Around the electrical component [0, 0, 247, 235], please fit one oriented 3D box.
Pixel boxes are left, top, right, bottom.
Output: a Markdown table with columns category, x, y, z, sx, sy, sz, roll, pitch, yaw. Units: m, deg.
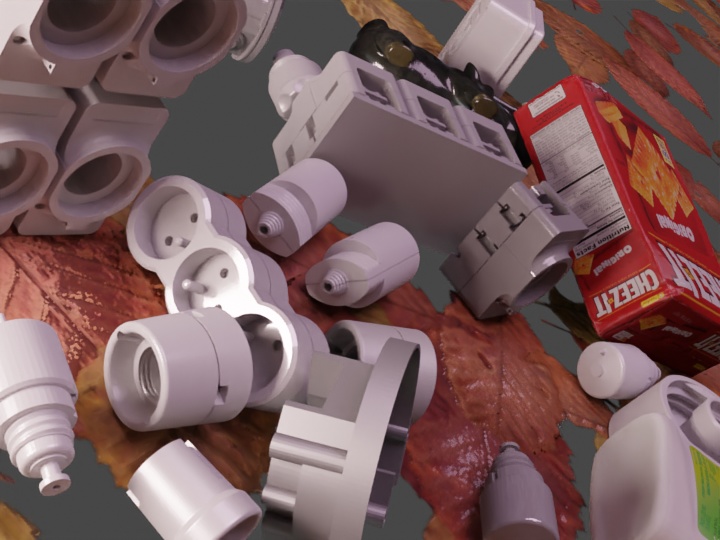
| category | x | y | z | sx | sy | sz | roll | pitch | yaw |
| --- | --- | --- | --- | --- | --- | --- | --- | --- | --- |
| electrical component | -0.135 | -0.095 | 0.499 | 0.105 | 0.186 | 0.060 | -3 | 51 | -50 |

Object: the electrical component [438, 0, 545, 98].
| category | x | y | z | sx | sy | sz | roll | pitch | yaw |
| --- | --- | --- | --- | --- | --- | --- | --- | --- | --- |
| electrical component | 0.115 | -0.199 | 0.986 | 0.057 | 0.113 | 0.078 | 29 | 31 | -11 |

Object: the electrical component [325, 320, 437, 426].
| category | x | y | z | sx | sy | sz | roll | pitch | yaw |
| --- | --- | --- | --- | --- | --- | --- | --- | --- | --- |
| electrical component | 0.007 | 0.056 | 0.586 | 0.047 | 0.055 | 0.055 | 14 | 38 | -31 |

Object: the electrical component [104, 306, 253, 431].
| category | x | y | z | sx | sy | sz | roll | pitch | yaw |
| --- | --- | --- | --- | --- | --- | --- | --- | --- | --- |
| electrical component | -0.085 | 0.046 | 0.497 | 0.047 | 0.055 | 0.055 | -5 | 52 | -46 |

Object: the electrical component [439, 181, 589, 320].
| category | x | y | z | sx | sy | sz | roll | pitch | yaw |
| --- | --- | --- | --- | --- | --- | --- | --- | --- | --- |
| electrical component | 0.110 | -0.010 | 0.751 | 0.050 | 0.089 | 0.055 | -7 | 53 | -52 |

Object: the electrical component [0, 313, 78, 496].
| category | x | y | z | sx | sy | sz | roll | pitch | yaw |
| --- | --- | --- | --- | --- | --- | --- | --- | --- | --- |
| electrical component | -0.136 | 0.056 | 0.441 | 0.040 | 0.040 | 0.078 | 6 | 44 | -44 |

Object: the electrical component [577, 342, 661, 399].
| category | x | y | z | sx | sy | sz | roll | pitch | yaw |
| --- | --- | --- | --- | --- | --- | --- | --- | --- | --- |
| electrical component | 0.192 | 0.073 | 0.778 | 0.078 | 0.040 | 0.040 | 8 | 42 | -43 |

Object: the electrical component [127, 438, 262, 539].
| category | x | y | z | sx | sy | sz | roll | pitch | yaw |
| --- | --- | --- | --- | --- | --- | --- | --- | --- | --- |
| electrical component | -0.071 | 0.100 | 0.456 | 0.046 | 0.040 | 0.040 | 44 | 30 | 18 |

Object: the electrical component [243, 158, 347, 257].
| category | x | y | z | sx | sy | sz | roll | pitch | yaw |
| --- | --- | --- | --- | --- | --- | --- | --- | --- | --- |
| electrical component | -0.043 | -0.038 | 0.666 | 0.043 | 0.043 | 0.081 | 41 | 30 | 2 |

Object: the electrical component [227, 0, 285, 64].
| category | x | y | z | sx | sy | sz | roll | pitch | yaw |
| --- | --- | --- | --- | --- | --- | --- | --- | --- | --- |
| electrical component | -0.090 | -0.198 | 0.795 | 0.051 | 0.080 | 0.080 | 17 | 36 | -24 |

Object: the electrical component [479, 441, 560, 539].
| category | x | y | z | sx | sy | sz | roll | pitch | yaw |
| --- | --- | --- | --- | --- | --- | --- | --- | --- | --- |
| electrical component | 0.086 | 0.126 | 0.590 | 0.040 | 0.040 | 0.078 | 28 | 32 | -18 |

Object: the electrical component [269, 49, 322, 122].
| category | x | y | z | sx | sy | sz | roll | pitch | yaw |
| --- | --- | --- | --- | --- | --- | --- | --- | --- | --- |
| electrical component | -0.047 | -0.138 | 0.797 | 0.043 | 0.043 | 0.062 | 12 | 39 | -39 |

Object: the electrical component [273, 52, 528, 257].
| category | x | y | z | sx | sy | sz | roll | pitch | yaw |
| --- | --- | --- | --- | --- | --- | --- | --- | --- | --- |
| electrical component | 0.026 | -0.080 | 0.751 | 0.150 | 0.089 | 0.061 | 19 | 36 | -31 |

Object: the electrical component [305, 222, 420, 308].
| category | x | y | z | sx | sy | sz | roll | pitch | yaw |
| --- | --- | --- | --- | --- | --- | --- | --- | --- | --- |
| electrical component | 0.000 | 0.000 | 0.663 | 0.043 | 0.043 | 0.081 | 45 | 31 | 10 |

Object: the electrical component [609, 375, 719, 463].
| category | x | y | z | sx | sy | sz | roll | pitch | yaw |
| --- | --- | --- | --- | --- | --- | --- | --- | --- | --- |
| electrical component | 0.233 | 0.121 | 0.738 | 0.108 | 0.060 | 0.108 | 28 | 32 | -19 |

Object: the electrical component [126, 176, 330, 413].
| category | x | y | z | sx | sy | sz | roll | pitch | yaw |
| --- | --- | --- | --- | --- | --- | --- | --- | --- | --- |
| electrical component | -0.062 | 0.015 | 0.568 | 0.138 | 0.052 | 0.074 | 54 | 12 | 24 |
